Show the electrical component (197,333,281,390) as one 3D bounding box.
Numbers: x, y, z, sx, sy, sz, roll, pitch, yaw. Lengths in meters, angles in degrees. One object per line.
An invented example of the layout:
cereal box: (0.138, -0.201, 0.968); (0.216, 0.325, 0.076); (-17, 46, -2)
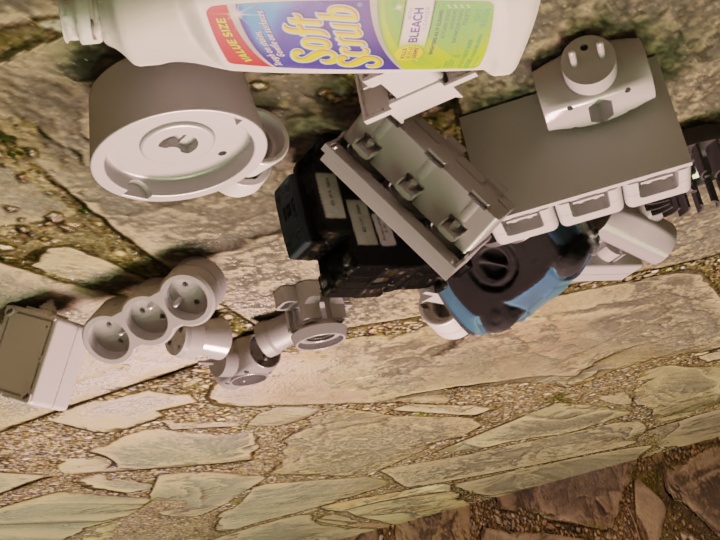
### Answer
electrical component: (-0.142, 0.101, 1.196); (0.079, 0.044, 0.077); (6, 153, -39)

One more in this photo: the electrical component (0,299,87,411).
electrical component: (-0.291, 0.075, 0.984); (0.062, 0.096, 0.061); (12, 171, 26)

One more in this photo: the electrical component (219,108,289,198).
electrical component: (-0.080, -0.081, 0.749); (0.045, 0.045, 0.055); (-1, 157, -28)

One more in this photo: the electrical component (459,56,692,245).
electrical component: (0.161, -0.086, 0.804); (0.150, 0.089, 0.061); (-16, 159, 12)

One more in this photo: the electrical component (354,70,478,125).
electrical component: (0.028, -0.131, 0.683); (0.081, 0.042, 0.064); (-22, 154, 23)

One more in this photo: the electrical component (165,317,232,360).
electrical component: (-0.165, 0.068, 1.095); (0.055, 0.045, 0.045); (7, 152, -41)

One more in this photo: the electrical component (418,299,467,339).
electrical component: (0.094, 0.042, 1.159); (0.055, 0.055, 0.047); (-19, 155, 18)

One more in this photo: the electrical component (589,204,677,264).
electrical component: (0.262, -0.053, 1.001); (0.077, 0.043, 0.079); (23, 115, -21)

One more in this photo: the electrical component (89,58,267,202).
electrical component: (-0.116, -0.095, 0.667); (0.108, 0.060, 0.108); (-12, 158, -5)

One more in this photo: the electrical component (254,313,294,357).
electrical component: (-0.083, 0.066, 1.144); (0.046, 0.040, 0.040); (-25, 157, 16)

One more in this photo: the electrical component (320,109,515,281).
electrical component: (0.042, -0.061, 0.744); (0.063, 0.121, 0.079); (-49, 173, 30)

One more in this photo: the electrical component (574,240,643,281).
electrical component: (0.245, -0.024, 1.073); (0.083, 0.047, 0.076); (-1, 157, -27)

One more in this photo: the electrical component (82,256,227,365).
electrical component: (-0.181, 0.031, 0.977); (0.138, 0.052, 0.073); (-26, -164, 19)

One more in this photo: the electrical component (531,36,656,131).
electrical component: (0.159, -0.135, 0.739); (0.077, 0.043, 0.079); (-16, 159, 12)

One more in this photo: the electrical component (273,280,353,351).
electrical component: (-0.044, 0.047, 1.088); (0.078, 0.057, 0.058); (1, 156, -31)

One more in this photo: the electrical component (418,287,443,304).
electrical component: (0.094, 0.003, 1.073); (0.064, 0.042, 0.081); (-32, 153, 35)
